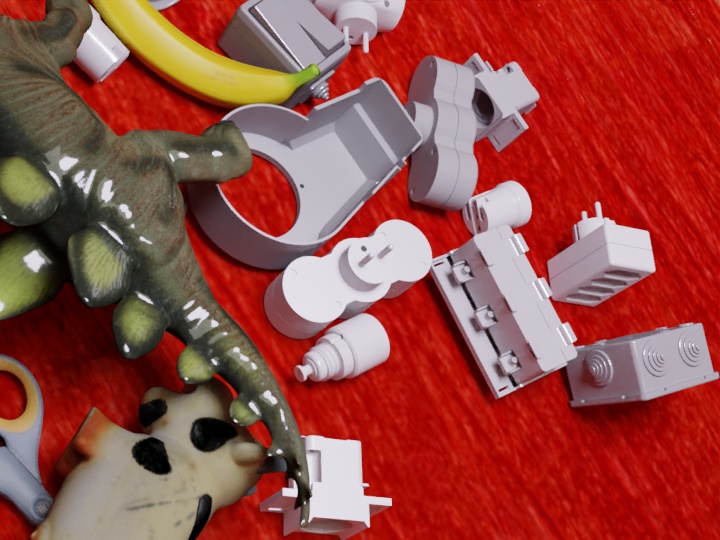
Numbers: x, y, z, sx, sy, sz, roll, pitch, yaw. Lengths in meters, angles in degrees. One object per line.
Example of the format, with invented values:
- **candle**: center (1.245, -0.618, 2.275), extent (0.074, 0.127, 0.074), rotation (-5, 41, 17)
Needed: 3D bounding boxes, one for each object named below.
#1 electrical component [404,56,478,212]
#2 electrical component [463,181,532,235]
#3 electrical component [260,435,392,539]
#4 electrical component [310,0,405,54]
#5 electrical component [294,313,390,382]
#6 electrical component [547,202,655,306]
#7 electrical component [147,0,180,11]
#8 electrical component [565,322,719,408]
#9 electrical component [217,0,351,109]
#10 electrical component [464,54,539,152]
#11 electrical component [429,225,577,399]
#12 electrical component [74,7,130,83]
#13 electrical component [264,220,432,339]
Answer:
- **electrical component**: center (0.054, -0.120, 0.903), extent (0.074, 0.052, 0.138), rotation (13, 62, -23)
- **electrical component**: center (0.116, -0.051, 0.913), extent (0.046, 0.040, 0.040), rotation (-20, 78, -29)
- **electrical component**: center (-0.024, 0.149, 0.740), extent (0.081, 0.042, 0.063), rotation (12, 61, -25)
- **electrical component**: center (-0.004, -0.222, 0.924), extent (0.077, 0.044, 0.079), rotation (12, 62, -24)
- **electrical component**: center (-0.014, 0.061, 0.788), extent (0.078, 0.040, 0.040), rotation (-24, 80, -35)
- **electrical component**: center (0.202, -0.020, 0.918), extent (0.047, 0.083, 0.075), rotation (9, 64, -25)
- **electrical component**: center (-0.162, -0.241, 0.840), extent (0.078, 0.058, 0.057), rotation (-32, 82, -36)
- **electrical component**: center (0.226, 0.077, 0.877), extent (0.100, 0.100, 0.048), rotation (-10, 85, -32)
- **electrical component**: center (-0.055, -0.178, 0.865), extent (0.096, 0.061, 0.062), rotation (47, 54, -2)
- **electrical component**: center (0.122, -0.153, 0.963), extent (0.064, 0.042, 0.081), rotation (-30, 84, -37)
- **electrical component**: center (0.117, 0.031, 0.860), extent (0.079, 0.063, 0.121), rotation (-20, 78, -34)
- **electrical component**: center (-0.199, -0.166, 0.795), extent (0.046, 0.040, 0.040), rotation (46, 54, -9)
- **electrical component**: center (0.000, 0.000, 0.804), extent (0.138, 0.074, 0.052), rotation (-24, 80, -35)
